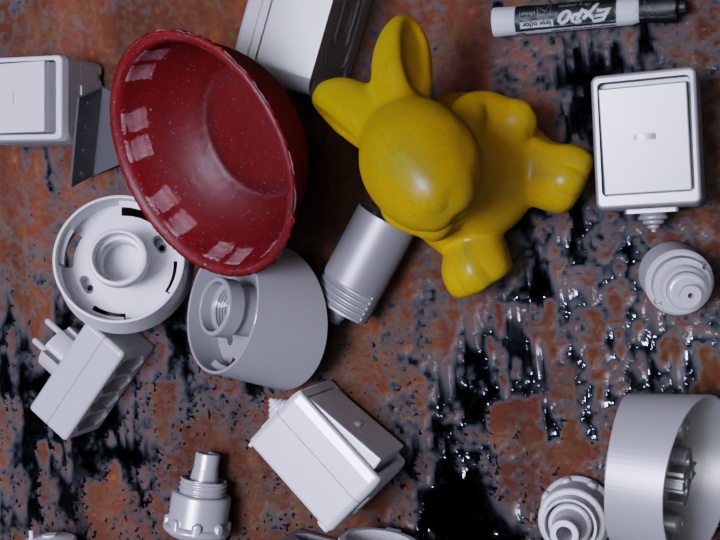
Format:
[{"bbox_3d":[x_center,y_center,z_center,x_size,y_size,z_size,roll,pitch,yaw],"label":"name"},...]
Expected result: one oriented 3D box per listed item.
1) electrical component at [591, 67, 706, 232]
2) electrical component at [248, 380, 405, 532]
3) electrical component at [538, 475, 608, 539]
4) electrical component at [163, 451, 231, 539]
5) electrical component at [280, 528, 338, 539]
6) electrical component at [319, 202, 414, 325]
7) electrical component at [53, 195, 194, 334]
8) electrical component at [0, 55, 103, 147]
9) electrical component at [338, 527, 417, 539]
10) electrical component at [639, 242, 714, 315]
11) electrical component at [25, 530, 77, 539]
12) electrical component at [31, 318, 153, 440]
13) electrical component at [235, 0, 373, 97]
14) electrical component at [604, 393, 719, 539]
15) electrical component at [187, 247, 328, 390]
[{"bbox_3d":[0.175,-0.071,0.651,0.062,0.061,0.096,-3,91,20],"label":"electrical component"},{"bbox_3d":[-0.023,0.116,0.727,0.096,0.062,0.061,46,105,12],"label":"electrical component"},{"bbox_3d":[0.133,0.157,0.674,0.048,0.062,0.048,1,92,19],"label":"electrical component"},{"bbox_3d":[-0.114,0.162,0.771,0.048,0.048,0.062,8,88,19],"label":"electrical component"},{"bbox_3d":[-0.043,0.226,0.727,0.047,0.083,0.075,10,95,19],"label":"electrical component"},{"bbox_3d":[0.000,0.000,0.725,0.043,0.043,0.081,31,102,16],"label":"electrical component"},{"bbox_3d":[-0.168,-0.005,0.764,0.099,0.064,0.099,1,80,-5],"label":"electrical component"},{"bbox_3d":[-0.248,-0.124,0.799,0.096,0.061,0.061,2,92,19],"label":"electrical component"},{"bbox_3d":[0.057,0.213,0.688,0.150,0.089,0.061,8,95,19],"label":"electrical component"},{"bbox_3d":[0.191,0.007,0.643,0.040,0.078,0.040,1,101,7],"label":"electrical component"},{"bbox_3d":[-0.235,0.236,0.818,0.040,0.040,0.078,-1,92,20],"label":"electrical component"},{"bbox_3d":[-0.212,0.068,0.800,0.076,0.047,0.083,39,104,12],"label":"electrical component"},{"bbox_3d":[-0.034,-0.173,0.713,0.057,0.078,0.113,19,98,15],"label":"electrical component"},{"bbox_3d":[0.182,0.121,0.639,0.064,0.099,0.099,4,93,26],"label":"electrical component"},{"bbox_3d":[-0.073,0.030,0.736,0.099,0.064,0.099,-17,68,49],"label":"electrical component"}]
